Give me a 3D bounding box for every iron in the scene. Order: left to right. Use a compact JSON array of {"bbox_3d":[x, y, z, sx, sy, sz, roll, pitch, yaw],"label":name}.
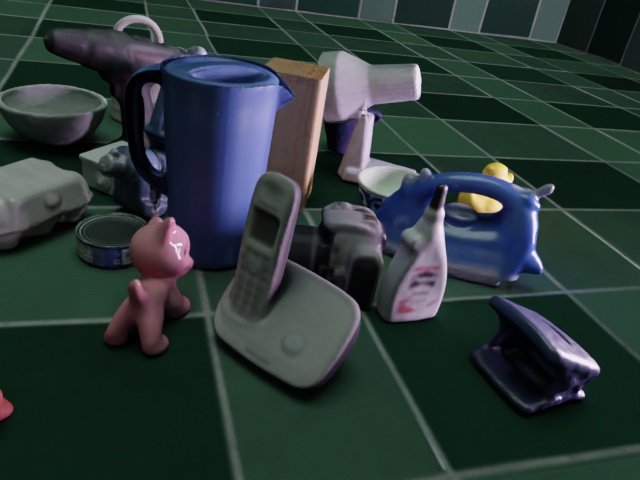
[{"bbox_3d":[0.187,-0.037,0.797,0.258,0.141,0.118,12,29,4],"label":"iron"}]

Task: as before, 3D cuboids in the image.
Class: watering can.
[{"bbox_3d":[-0.349,-0.329,1.091,0.101,0.194,0.172,-12,36,-34],"label":"watering can"}]

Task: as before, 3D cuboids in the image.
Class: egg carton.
[{"bbox_3d":[-0.368,-0.048,0.715,0.107,0.069,0.151,21,31,19],"label":"egg carton"}]

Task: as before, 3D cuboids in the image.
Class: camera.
[{"bbox_3d":[0.007,0.003,0.712,0.137,0.101,0.143,6,29,-7],"label":"camera"}]

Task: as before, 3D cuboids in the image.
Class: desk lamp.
[{"bbox_3d":[0.086,-0.213,1.003,0.203,0.213,0.118,15,29,9],"label":"desk lamp"}]

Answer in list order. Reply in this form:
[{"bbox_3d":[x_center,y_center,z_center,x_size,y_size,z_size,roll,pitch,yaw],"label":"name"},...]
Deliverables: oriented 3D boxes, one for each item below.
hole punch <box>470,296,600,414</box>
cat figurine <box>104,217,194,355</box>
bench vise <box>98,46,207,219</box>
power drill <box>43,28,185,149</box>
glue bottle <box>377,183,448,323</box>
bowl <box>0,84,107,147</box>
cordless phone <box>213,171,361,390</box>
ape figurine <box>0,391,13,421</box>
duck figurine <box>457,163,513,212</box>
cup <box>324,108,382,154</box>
[{"bbox_3d":[0.228,0.110,0.602,0.101,0.091,0.108,-5,33,-26],"label":"hole punch"},{"bbox_3d":[-0.170,0.033,0.586,0.067,0.118,0.128,10,29,0],"label":"cat figurine"},{"bbox_3d":[-0.202,-0.147,0.789,0.121,0.220,0.207,14,29,7],"label":"bench vise"},{"bbox_3d":[-0.314,-0.229,0.910,0.075,0.208,0.230,31,35,33],"label":"power drill"},{"bbox_3d":[0.116,0.015,0.651,0.078,0.173,0.037,-6,33,-26],"label":"glue bottle"},{"bbox_3d":[-0.444,-0.202,0.959,0.167,0.075,0.167,8,29,-4],"label":"bowl"},{"bbox_3d":[-0.026,0.038,0.553,0.147,0.185,0.094,26,33,26],"label":"cordless phone"},{"bbox_3d":[-0.289,0.104,0.448,0.076,0.092,0.077,-11,35,-32],"label":"ape figurine"},{"bbox_3d":[0.289,-0.091,0.983,0.105,0.086,0.077,-7,33,-28],"label":"duck figurine"},{"bbox_3d":[0.058,-0.220,1.129,0.118,0.095,0.091,3,30,-12],"label":"cup"}]
